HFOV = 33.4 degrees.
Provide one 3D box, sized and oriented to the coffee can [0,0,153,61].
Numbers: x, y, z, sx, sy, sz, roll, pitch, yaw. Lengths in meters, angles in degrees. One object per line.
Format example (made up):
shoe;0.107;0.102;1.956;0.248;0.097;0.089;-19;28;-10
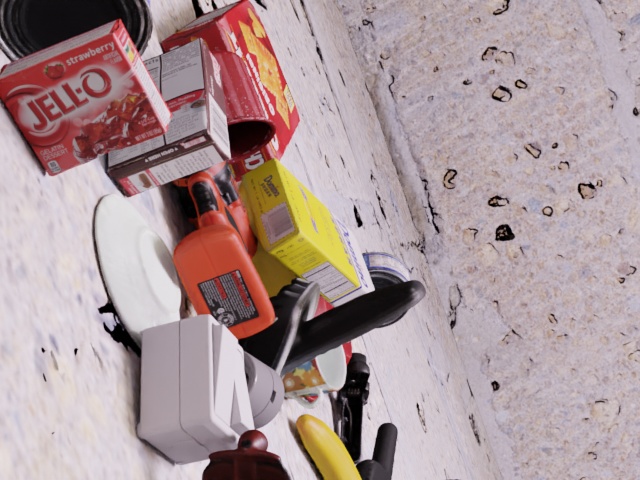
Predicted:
coffee can;-0.168;-0.191;0.731;0.102;0.103;0.140;59;16;-48

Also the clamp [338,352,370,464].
clamp;0.041;0.170;1.243;0.171;0.039;0.120;-90;-169;-69

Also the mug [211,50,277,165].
mug;-0.107;-0.124;1.004;0.117;0.093;0.081;-5;67;-42

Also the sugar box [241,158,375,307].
sugar box;-0.007;0.001;1.044;0.176;0.048;0.093;38;28;-53

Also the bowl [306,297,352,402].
bowl;-0.006;0.095;1.175;0.162;0.055;0.162;-20;90;-80

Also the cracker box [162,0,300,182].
cracker box;-0.090;-0.170;1.176;0.213;0.072;0.164;-75;144;-70

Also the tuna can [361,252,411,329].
tuna can;0.060;0.057;1.185;0.033;0.086;0.086;-92;160;-55

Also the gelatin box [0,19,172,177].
gelatin box;-0.150;-0.089;0.675;0.030;0.089;0.073;-87;155;-58

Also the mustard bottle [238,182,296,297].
mustard bottle;-0.052;-0.016;1.127;0.096;0.058;0.191;57;16;-33

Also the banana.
banana;0.024;0.256;1.084;0.069;0.037;0.198;-62;131;-77

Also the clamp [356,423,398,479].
clamp;0.068;0.288;1.232;0.209;0.036;0.164;36;44;-67

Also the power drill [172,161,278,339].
power drill;-0.091;-0.020;0.883;0.187;0.057;0.184;-105;173;-57

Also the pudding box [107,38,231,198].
pudding box;-0.121;-0.097;0.836;0.039;0.090;0.113;57;18;-47
